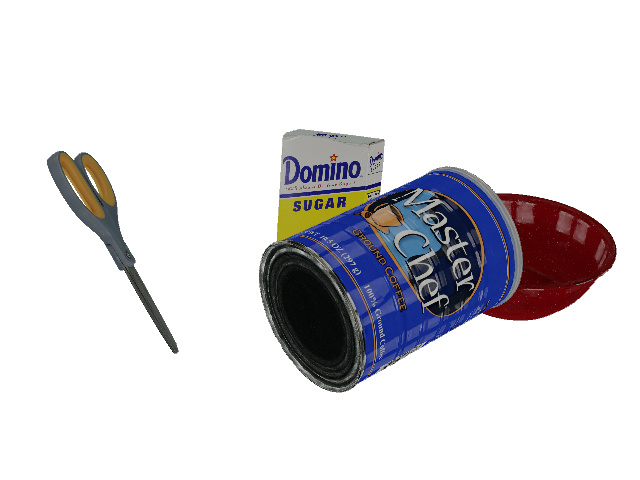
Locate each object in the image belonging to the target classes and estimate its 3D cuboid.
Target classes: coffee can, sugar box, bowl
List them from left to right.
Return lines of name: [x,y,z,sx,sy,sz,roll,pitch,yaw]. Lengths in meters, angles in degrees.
sugar box: [0.006,-0.014,1.021,0.093,0.176,0.048,9,16,24]
coffee can: [0.046,0.023,0.693,0.140,0.103,0.103,-25,13,-31]
bowl: [0.161,0.020,0.893,0.162,0.055,0.162,1,30,-1]

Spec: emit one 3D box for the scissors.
scissors: [-0.177,0.001,0.952,0.016,0.201,0.096,-27,22,12]
